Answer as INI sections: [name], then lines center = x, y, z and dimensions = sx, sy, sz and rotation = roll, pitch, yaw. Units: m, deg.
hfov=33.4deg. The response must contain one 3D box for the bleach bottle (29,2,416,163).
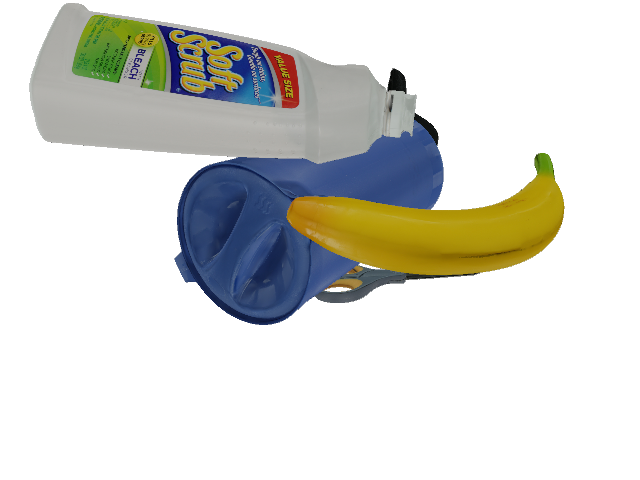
[bleach bottle]
center = -0.061, -0.102, 0.725
dimensions = 0.251, 0.102, 0.068
rotation = 6, -41, 5

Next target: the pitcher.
[pitcher]
center = -0.005, -0.030, 0.916
dimensions = 0.149, 0.145, 0.242
rotation = 27, 33, 25

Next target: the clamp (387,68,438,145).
[clamp]
center = 0.054, -0.119, 1.059
dimensions = 0.120, 0.039, 0.171
rotation = -9, 41, -16

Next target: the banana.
[banana]
center = 0.076, -0.009, 0.620
dimensions = 0.197, 0.037, 0.070
rotation = -10, 43, -32

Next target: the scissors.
[scissors]
center = 0.076, 0.047, 1.178
dimensions = 0.202, 0.016, 0.096
rotation = 3, 23, 5
